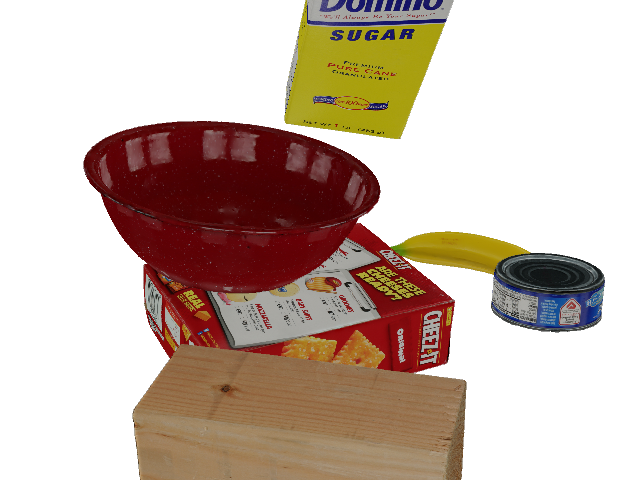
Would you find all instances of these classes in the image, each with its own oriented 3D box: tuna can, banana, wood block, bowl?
[{"bbox_3d":[0.177,0.039,0.831,0.086,0.034,0.086,1,19,0],"label":"tuna can"},{"bbox_3d":[0.166,0.022,1.127,0.198,0.037,0.069,9,38,30],"label":"banana"},{"bbox_3d":[-0.011,0.140,0.723,0.206,0.090,0.090,6,28,14],"label":"wood block"},{"bbox_3d":[-0.050,-0.015,0.592,0.162,0.055,0.162,6,24,-3],"label":"bowl"}]

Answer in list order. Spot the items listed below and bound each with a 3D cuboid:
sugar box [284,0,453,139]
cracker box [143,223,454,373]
[{"bbox_3d":[0.032,-0.142,0.741,0.093,0.048,0.176,6,-29,-6],"label":"sugar box"},{"bbox_3d":[-0.022,0.063,0.895,0.213,0.072,0.164,-11,29,-24],"label":"cracker box"}]
